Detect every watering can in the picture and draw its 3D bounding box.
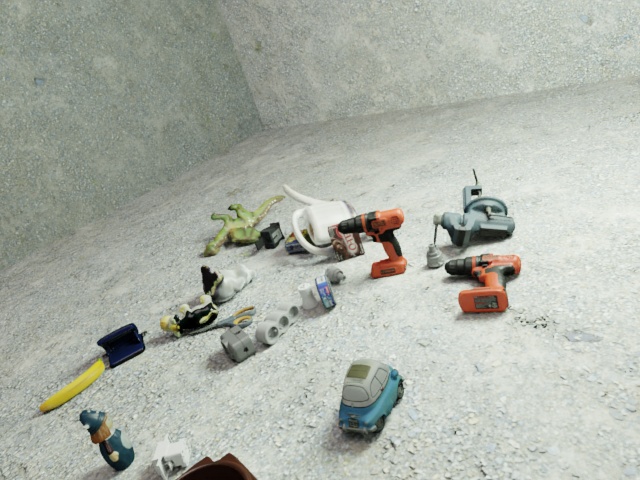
[{"bbox_3d":[0.005,-0.087,1.734,0.225,0.101,0.355,-11,49,-14],"label":"watering can"}]

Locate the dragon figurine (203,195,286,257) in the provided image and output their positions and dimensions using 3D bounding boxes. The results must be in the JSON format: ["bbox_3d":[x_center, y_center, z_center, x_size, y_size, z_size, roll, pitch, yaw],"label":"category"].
[{"bbox_3d":[-0.285,-0.052,2.049,0.412,0.119,0.247,-27,41,-12],"label":"dragon figurine"}]

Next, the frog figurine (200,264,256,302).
[{"bbox_3d":[-0.285,0.135,1.628,0.136,0.124,0.159,-10,-13,43],"label":"frog figurine"}]
